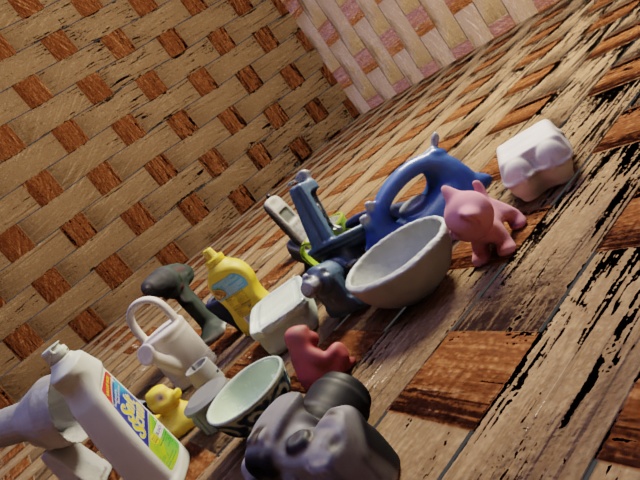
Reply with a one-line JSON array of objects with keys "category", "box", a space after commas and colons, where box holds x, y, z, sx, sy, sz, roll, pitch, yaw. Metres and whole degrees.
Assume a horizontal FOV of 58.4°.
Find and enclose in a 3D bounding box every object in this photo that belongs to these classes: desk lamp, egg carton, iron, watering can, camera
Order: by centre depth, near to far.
[{"category": "camera", "box": [0.004, 0.184, 0.551, 0.143, 0.101, 0.137, -26, 17, 42]}, {"category": "egg carton", "box": [0.320, -0.120, 0.854, 0.107, 0.069, 0.150, -32, 14, 23]}, {"category": "iron", "box": [0.144, -0.049, 0.913, 0.258, 0.141, 0.118, -41, 13, -15]}, {"category": "desk lamp", "box": [-0.446, 0.343, 0.946, 0.203, 0.214, 0.118, -35, 13, 10]}, {"category": "watering can", "box": [-0.302, 0.196, 1.128, 0.101, 0.194, 0.172, -39, 13, -7]}]

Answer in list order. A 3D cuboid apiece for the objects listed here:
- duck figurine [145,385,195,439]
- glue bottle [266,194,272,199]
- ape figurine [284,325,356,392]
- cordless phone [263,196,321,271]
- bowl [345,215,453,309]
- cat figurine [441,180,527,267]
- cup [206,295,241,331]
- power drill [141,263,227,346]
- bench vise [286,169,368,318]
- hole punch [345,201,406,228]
[{"category": "duck figurine", "box": [-0.253, 0.279, 0.945, 0.104, 0.086, 0.077, -31, 14, 27]}, {"category": "glue bottle", "box": [-0.080, -0.047, 1.446, 0.037, 0.173, 0.078, -38, 13, -3]}, {"category": "ape figurine", "box": [-0.010, 0.148, 0.738, 0.076, 0.092, 0.077, -44, 15, -30]}, {"category": "cordless phone", "box": [-0.034, -0.039, 1.260, 0.094, 0.185, 0.148, -27, 16, 37]}, {"category": "bowl", "box": [0.121, 0.043, 0.797, 0.167, 0.075, 0.167, -35, 13, 10]}, {"category": "cat figurine", "box": [0.204, -0.034, 0.746, 0.067, 0.118, 0.128, -27, 16, 39]}, {"category": "cup", "box": [-0.180, 0.141, 1.223, 0.091, 0.095, 0.117, -36, 13, 5]}, {"category": "power drill", "box": [-0.304, 0.141, 1.299, 0.075, 0.208, 0.229, -36, 13, 6]}, {"category": "bench vise", "box": [0.018, -0.003, 0.909, 0.121, 0.220, 0.207, -32, 14, 20]}, {"category": "hole punch", "box": [0.115, -0.034, 1.057, 0.108, 0.091, 0.101, -22, 19, 49]}]
